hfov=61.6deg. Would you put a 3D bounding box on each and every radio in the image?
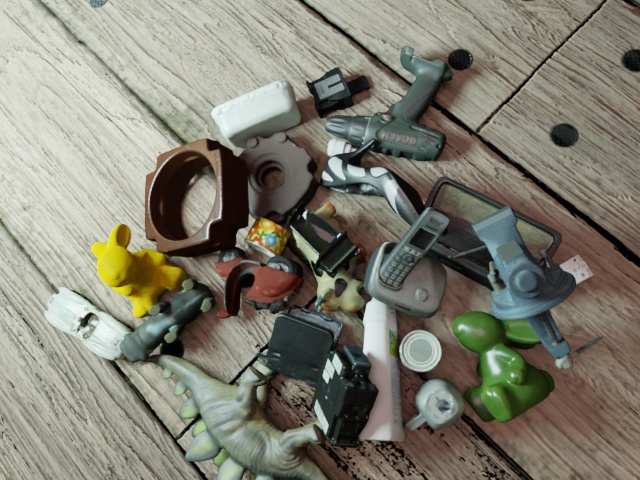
[{"bbox_3d":[0.280,0.000,0.937,0.230,0.073,0.131,29,82,17],"label":"radio"}]

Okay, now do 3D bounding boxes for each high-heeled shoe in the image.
[{"bbox_3d":[0.087,-0.074,0.962,0.145,0.086,0.249,-42,54,23],"label":"high-heeled shoe"}]

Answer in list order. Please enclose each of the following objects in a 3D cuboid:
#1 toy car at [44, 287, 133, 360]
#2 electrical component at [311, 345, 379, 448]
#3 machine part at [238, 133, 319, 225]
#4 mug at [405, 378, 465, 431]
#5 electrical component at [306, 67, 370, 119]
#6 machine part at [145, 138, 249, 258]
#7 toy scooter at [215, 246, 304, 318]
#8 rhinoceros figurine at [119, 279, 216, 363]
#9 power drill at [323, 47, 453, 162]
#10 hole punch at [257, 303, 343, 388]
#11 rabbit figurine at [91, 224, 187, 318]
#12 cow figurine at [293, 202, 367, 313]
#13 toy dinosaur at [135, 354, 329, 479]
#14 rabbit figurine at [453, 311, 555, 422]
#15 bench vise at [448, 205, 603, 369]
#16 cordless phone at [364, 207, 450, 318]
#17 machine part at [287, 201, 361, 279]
[{"bbox_3d":[-0.448,0.160,1.036,0.202,0.056,0.073,28,82,15],"label":"toy car"},{"bbox_3d":[0.039,0.239,0.852,0.058,0.115,0.134,11,106,-21],"label":"electrical component"},{"bbox_3d":[-0.092,-0.120,1.045,0.179,0.056,0.179,-2,77,10],"label":"machine part"},{"bbox_3d":[0.182,0.269,0.868,0.109,0.107,0.081,-31,71,-1],"label":"mug"},{"bbox_3d":[0.039,-0.300,1.073,0.119,0.047,0.075,-19,74,7],"label":"electrical component"},{"bbox_3d":[-0.232,-0.075,1.012,0.201,0.087,0.201,-13,73,29],"label":"machine part"},{"bbox_3d":[-0.123,0.089,0.982,0.184,0.075,0.135,11,73,23],"label":"toy scooter"},{"bbox_3d":[-0.280,0.146,0.984,0.190,0.112,0.073,-41,97,-15],"label":"rhinoceros figurine"},{"bbox_3d":[0.146,-0.259,1.024,0.232,0.086,0.207,24,77,12],"label":"power drill"},{"bbox_3d":[-0.027,0.181,0.949,0.142,0.092,0.115,19,105,9],"label":"hole punch"},{"bbox_3d":[-0.346,0.048,0.988,0.122,0.173,0.162,-37,77,4],"label":"rabbit figurine"},{"bbox_3d":[0.019,0.044,0.968,0.127,0.085,0.195,-31,75,-5],"label":"cow figurine"},{"bbox_3d":[-0.142,0.308,0.920,0.472,0.105,0.198,36,89,27],"label":"toy dinosaur"},{"bbox_3d":[0.292,0.184,0.863,0.159,0.121,0.170,-27,75,-4],"label":"rabbit figurine"},{"bbox_3d":[0.307,0.076,0.796,0.129,0.224,0.240,-29,97,4],"label":"bench vise"},{"bbox_3d":[0.170,0.032,0.880,0.146,0.089,0.184,23,121,-21],"label":"cordless phone"},{"bbox_3d":[-0.002,-0.003,0.926,0.084,0.039,0.139,-43,74,-5],"label":"machine part"}]
